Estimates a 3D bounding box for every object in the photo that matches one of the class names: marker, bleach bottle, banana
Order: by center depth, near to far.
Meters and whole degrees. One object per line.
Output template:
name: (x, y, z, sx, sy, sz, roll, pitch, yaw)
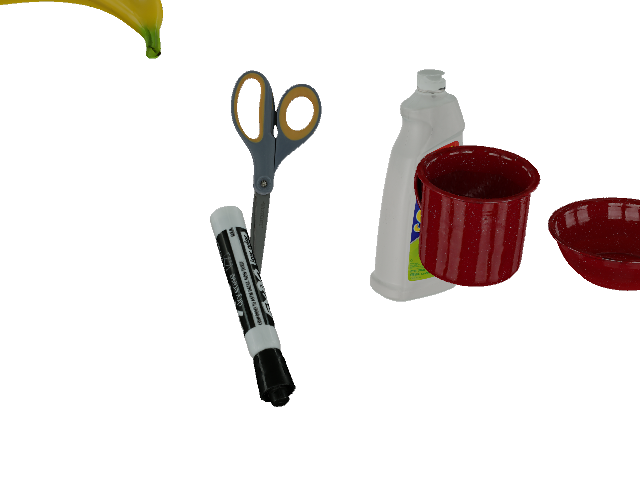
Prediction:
marker: (-0.037, 0.034, 0.574, 0.020, 0.121, 0.020, -14, -32, -9)
banana: (-0.195, -0.190, 0.810, 0.198, 0.069, 0.037, 16, -38, 19)
bleach bottle: (0.110, -0.063, 1.188, 0.102, 0.251, 0.068, -12, 25, -29)

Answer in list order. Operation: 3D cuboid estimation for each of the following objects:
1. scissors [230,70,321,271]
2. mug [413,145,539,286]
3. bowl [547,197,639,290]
scissors: (-0.037, -0.065, 1.027, 0.096, 0.202, 0.016, -10, 4, -8)
mug: (0.112, -0.023, 0.838, 0.093, 0.081, 0.117, -20, 37, -30)
bowl: (0.327, 0.009, 1.158, 0.162, 0.055, 0.162, -2, 27, 1)
